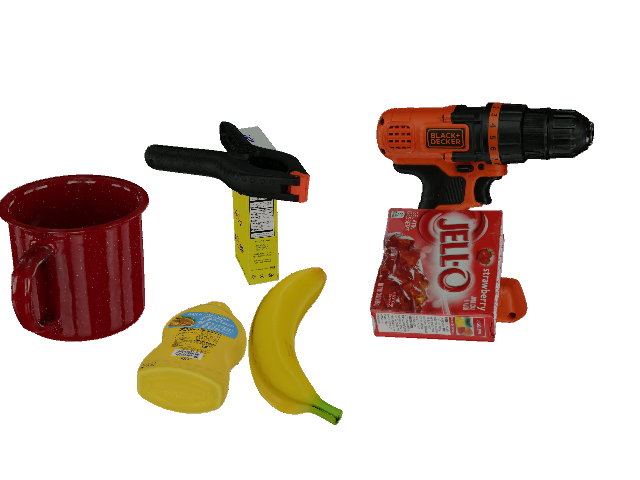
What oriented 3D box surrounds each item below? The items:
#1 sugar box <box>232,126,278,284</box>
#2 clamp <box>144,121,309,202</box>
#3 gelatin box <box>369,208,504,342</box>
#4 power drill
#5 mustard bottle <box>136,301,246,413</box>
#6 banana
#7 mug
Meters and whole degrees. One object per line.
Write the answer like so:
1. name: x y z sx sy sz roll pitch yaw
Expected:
1. sugar box: -0.083 -0.044 1.327 0.048 0.176 0.093 -9 25 -13
2. clamp: -0.088 -0.074 1.051 0.120 0.039 0.172 -25 36 -35
3. gelatin box: 0.073 0.019 0.656 0.073 0.089 0.030 2 -43 14
4. power drill: 0.141 -0.026 0.924 0.185 0.188 0.057 3 14 22
5. mustard bottle: -0.136 0.121 1.210 0.096 0.058 0.191 7 25 7
6. banana: -0.025 0.080 0.869 0.069 0.037 0.198 16 32 -14
7. mug: -0.158 0.017 0.674 0.093 0.081 0.117 7 25 13
